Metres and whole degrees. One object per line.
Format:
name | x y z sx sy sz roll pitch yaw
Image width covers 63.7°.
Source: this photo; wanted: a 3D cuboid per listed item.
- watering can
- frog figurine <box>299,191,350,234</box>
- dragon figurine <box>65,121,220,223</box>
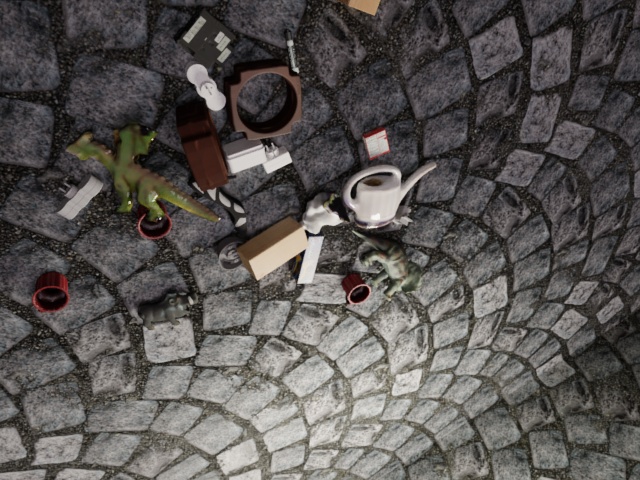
watering can | 0.234 -0.156 1.744 0.349 0.219 0.106 -11 36 -20
frog figurine | 0.005 -0.086 1.703 0.137 0.125 0.157 14 -28 -42
dragon figurine | -0.448 -0.182 1.311 0.411 0.237 0.125 11 39 9
